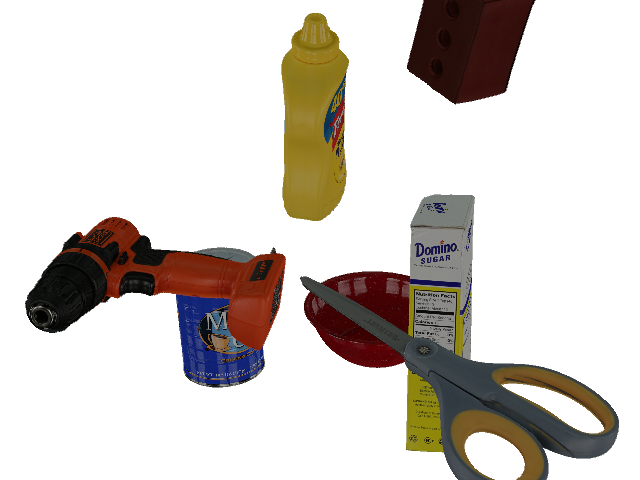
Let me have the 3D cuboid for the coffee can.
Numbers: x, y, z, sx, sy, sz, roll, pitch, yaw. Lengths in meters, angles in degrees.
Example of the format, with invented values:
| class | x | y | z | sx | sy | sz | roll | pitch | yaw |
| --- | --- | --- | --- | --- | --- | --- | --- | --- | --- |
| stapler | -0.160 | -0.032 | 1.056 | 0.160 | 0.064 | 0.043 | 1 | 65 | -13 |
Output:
| class | x | y | z | sx | sy | sz | roll | pitch | yaw |
| --- | --- | --- | --- | --- | --- | --- | --- | --- | --- |
| coffee can | -0.123 | 0.093 | 1.303 | 0.103 | 0.140 | 0.103 | -2 | 24 | 1 |

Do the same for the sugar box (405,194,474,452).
| class | x | y | z | sx | sy | sz | roll | pitch | yaw |
| --- | --- | --- | --- | --- | --- | --- | --- | --- | --- |
| sugar box | 0.090 | 0.060 | 0.802 | 0.048 | 0.176 | 0.093 | 1 | 16 | 12 |

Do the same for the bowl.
| class | x | y | z | sx | sy | sz | roll | pitch | yaw |
| --- | --- | --- | --- | --- | --- | --- | --- | --- | --- |
| bowl | 0.062 | 0.095 | 1.192 | 0.162 | 0.055 | 0.162 | 0 | 27 | 0 |

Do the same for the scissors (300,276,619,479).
| class | x | y | z | sx | sy | sz | roll | pitch | yaw |
| --- | --- | --- | --- | --- | --- | --- | --- | --- | --- |
| scissors | 0.052 | 0.075 | 0.557 | 0.202 | 0.016 | 0.096 | 18 | 42 | 26 |

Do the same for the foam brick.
| class | x | y | z | sx | sy | sz | roll | pitch | yaw |
| --- | --- | --- | --- | --- | --- | --- | --- | --- | --- |
| foam brick | 0.099 | -0.139 | 0.710 | 0.051 | 0.078 | 0.053 | -20 | 48 | -34 |

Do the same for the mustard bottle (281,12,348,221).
| class | x | y | z | sx | sy | sz | roll | pitch | yaw |
| --- | --- | --- | --- | --- | --- | --- | --- | --- | --- |
| mustard bottle | -0.005 | -0.117 | 0.960 | 0.058 | 0.192 | 0.096 | 10 | 44 | 11 |

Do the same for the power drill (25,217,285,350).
| class | x | y | z | sx | sy | sz | roll | pitch | yaw |
| --- | --- | --- | --- | --- | --- | --- | --- | --- | --- |
| power drill | -0.130 | 0.038 | 0.881 | 0.187 | 0.057 | 0.184 | 12 | 23 | 5 |
